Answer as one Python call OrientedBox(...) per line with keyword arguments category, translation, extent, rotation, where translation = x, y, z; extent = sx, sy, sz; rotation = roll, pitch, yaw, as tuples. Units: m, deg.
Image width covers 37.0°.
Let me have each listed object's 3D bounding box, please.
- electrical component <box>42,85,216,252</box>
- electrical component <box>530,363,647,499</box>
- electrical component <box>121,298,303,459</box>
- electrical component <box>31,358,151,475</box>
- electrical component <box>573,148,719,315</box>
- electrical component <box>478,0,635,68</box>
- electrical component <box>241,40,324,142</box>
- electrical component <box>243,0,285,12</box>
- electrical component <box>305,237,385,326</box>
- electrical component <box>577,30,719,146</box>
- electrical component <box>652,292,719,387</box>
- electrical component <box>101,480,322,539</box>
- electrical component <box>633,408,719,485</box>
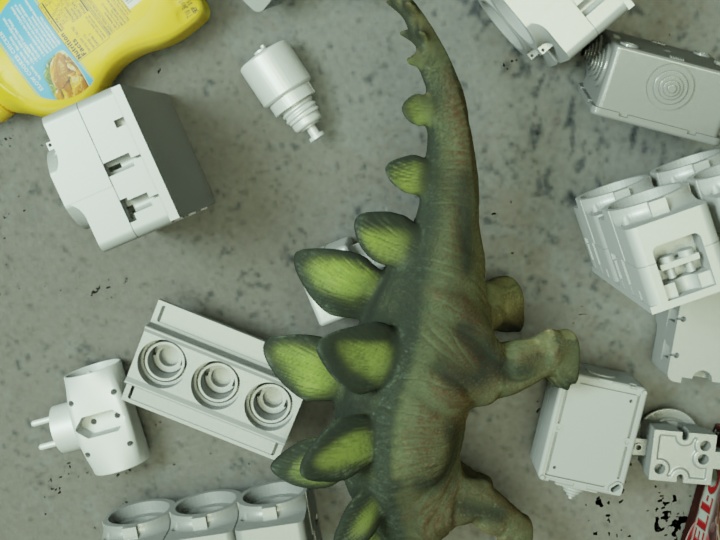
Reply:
OrientedBox(category="electrical component", translation=(-0.154, -0.069, 0.725), extent=(0.062, 0.150, 0.089), rotation=(-23, 96, 4))
OrientedBox(category="electrical component", translation=(0.163, 0.118, 0.786), extent=(0.062, 0.061, 0.096), rotation=(12, 98, 0))
OrientedBox(category="electrical component", translation=(-0.101, 0.077, 0.787), extent=(0.121, 0.063, 0.078), rotation=(22, 98, -1))
OrientedBox(category="electrical component", translation=(-0.206, 0.114, 0.805), extent=(0.079, 0.043, 0.077), rotation=(-15, 97, 3))
OrientedBox(category="electrical component", translation=(0.210, -0.032, 0.701), extent=(0.105, 0.186, 0.060), rotation=(-20, 97, 4))
OrientedBox(category="electrical component", translation=(0.090, -0.223, 0.720), extent=(0.060, 0.105, 0.186), rotation=(-40, 95, 6))
OrientedBox(category="electrical component", translation=(-0.052, -0.127, 0.770), extent=(0.040, 0.040, 0.078), rotation=(-33, 96, 6))
OrientedBox(category="electrical component", translation=(-0.082, -0.228, 0.743), extent=(0.089, 0.055, 0.050), rotation=(43, 115, -4))
OrientedBox(category="electrical component", translation=(0.000, 0.000, 0.772), extent=(0.077, 0.065, 0.047), rotation=(-22, 96, 4))
OrientedBox(category="electrical component", translation=(0.202, -0.127, 0.734), extent=(0.100, 0.099, 0.048), rotation=(14, 111, 0))
OrientedBox(category="electrical component", translation=(0.246, 0.034, 0.775), extent=(0.050, 0.055, 0.089), rotation=(8, 98, 1))
OrientedBox(category="electrical component", translation=(-0.108, 0.200, 0.790), extent=(0.150, 0.089, 0.061), rotation=(-9, 97, 3))
OrientedBox(category="electrical component", translation=(0.229, 0.129, 0.788), extent=(0.066, 0.055, 0.048), rotation=(5, 98, 1))
